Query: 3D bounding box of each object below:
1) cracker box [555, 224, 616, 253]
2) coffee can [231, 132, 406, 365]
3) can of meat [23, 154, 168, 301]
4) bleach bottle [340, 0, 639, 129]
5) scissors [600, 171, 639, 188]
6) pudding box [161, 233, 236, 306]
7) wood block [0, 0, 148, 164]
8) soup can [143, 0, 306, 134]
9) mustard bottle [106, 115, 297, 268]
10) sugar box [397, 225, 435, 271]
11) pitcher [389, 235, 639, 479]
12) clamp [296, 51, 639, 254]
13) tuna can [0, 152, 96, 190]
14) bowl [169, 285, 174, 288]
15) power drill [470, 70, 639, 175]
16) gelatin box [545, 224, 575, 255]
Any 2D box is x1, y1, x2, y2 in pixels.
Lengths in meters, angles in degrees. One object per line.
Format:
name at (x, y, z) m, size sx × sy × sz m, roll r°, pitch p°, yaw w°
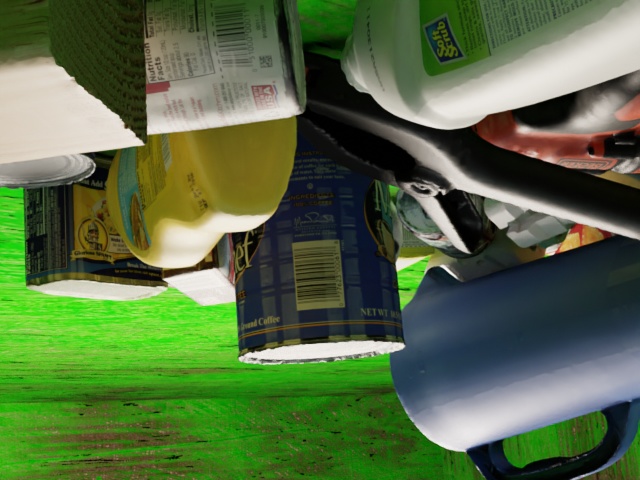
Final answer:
cracker box at (0.292, 0.009, 0.872) m, size 0.164 × 0.072 × 0.214 m, roll -3°, pitch 155°, yaw -9°
coffee can at (-0.004, 0.001, 0.659) m, size 0.103 × 0.140 × 0.103 m, roll -4°, pitch 168°, yaw -1°
can of meat at (-0.147, -0.007, 0.707) m, size 0.058 × 0.084 × 0.101 m, roll -14°, pitch 165°, yaw 38°
bleach bottle at (0.076, -0.101, 0.366) m, size 0.068 × 0.102 × 0.251 m, roll -3°, pitch 175°, yaw -27°
scissors at (0.151, -0.069, 0.661) m, size 0.201 × 0.016 × 0.096 m, roll 28°, pitch 114°, yaw -28°
pudding box at (-0.077, -0.010, 0.706) m, size 0.039 × 0.090 × 0.113 m, roll -7°, pitch 167°, yaw 3°
wood block at (-0.173, -0.075, 0.371) m, size 0.206 × 0.091 × 0.090 m, roll -6°, pitch 167°, yaw 9°
soup can at (-0.060, -0.079, 0.442) m, size 0.102 × 0.068 × 0.068 m, roll -6°, pitch 168°, yaw 5°
mustard bottle at (-0.074, -0.036, 0.568) m, size 0.058 × 0.096 × 0.192 m, roll 0°, pitch 167°, yaw -25°
sugar box at (0.023, 0.011, 0.945) m, size 0.093 × 0.048 × 0.176 m, roll 0°, pitch 171°, yaw -19°
pitcher at (0.181, 0.082, 0.788) m, size 0.149 × 0.145 × 0.243 m, roll 42°, pitch 140°, yaw -21°
clamp at (0.059, -0.041, 0.589) m, size 0.209 × 0.036 × 0.165 m, roll 24°, pitch 164°, yaw -20°
tuna can at (-0.169, -0.055, 0.593) m, size 0.086 × 0.034 × 0.086 m, roll -4°, pitch 168°, yaw -1°
bowl at (-0.066, 0.016, 0.864) m, size 0.162 × 0.055 × 0.162 m, roll 7°, pitch 173°, yaw 1°
power drill at (0.191, -0.078, 0.561) m, size 0.184 × 0.057 × 0.188 m, roll -1°, pitch 167°, yaw -16°
gelatin box at (0.208, -0.012, 0.940) m, size 0.089 × 0.030 × 0.073 m, roll 7°, pitch 162°, yaw -38°
